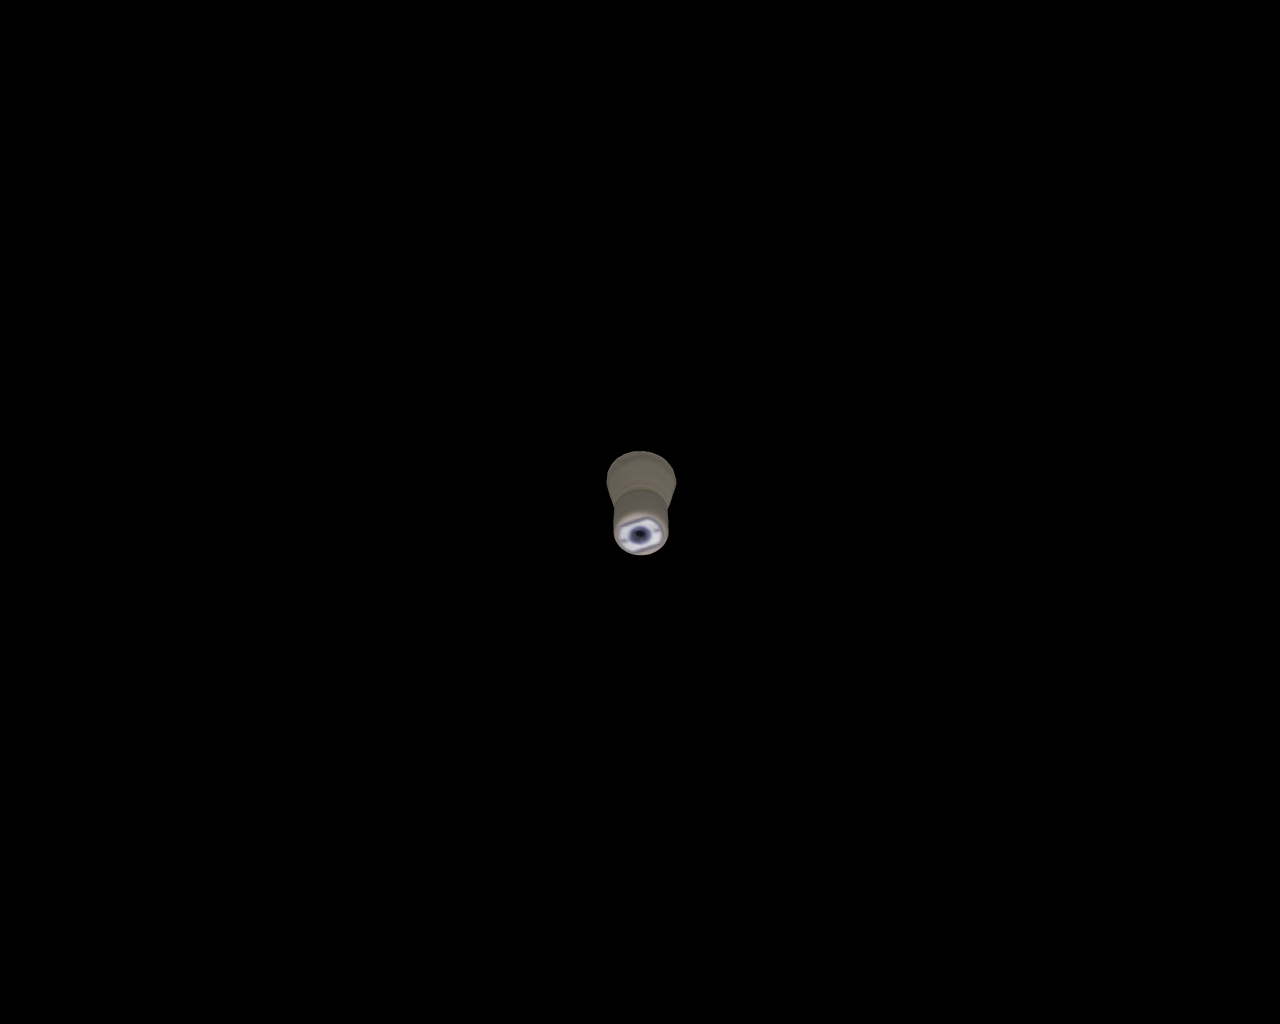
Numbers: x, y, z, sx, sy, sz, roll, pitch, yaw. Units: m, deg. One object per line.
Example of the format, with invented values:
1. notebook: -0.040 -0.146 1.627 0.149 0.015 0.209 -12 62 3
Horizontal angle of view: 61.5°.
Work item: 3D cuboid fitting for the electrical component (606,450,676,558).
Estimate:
1. electrical component: 0.001 -0.003 0.650 0.044 0.044 0.065 0 34 0
